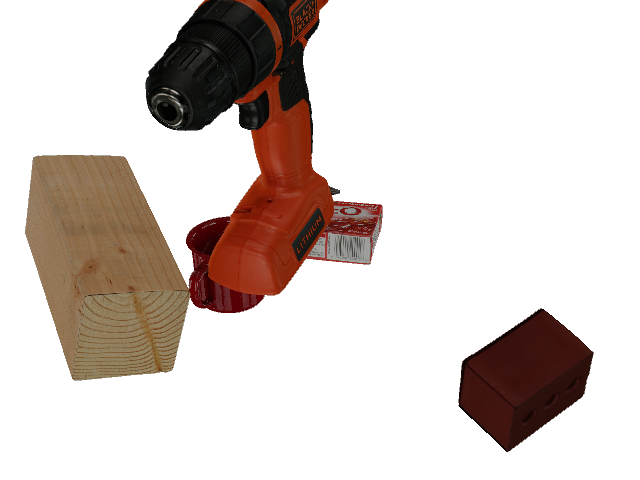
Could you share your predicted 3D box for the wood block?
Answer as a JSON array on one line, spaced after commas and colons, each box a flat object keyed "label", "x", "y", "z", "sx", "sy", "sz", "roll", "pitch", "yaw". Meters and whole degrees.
[{"label": "wood block", "x": -0.193, "y": 0.017, "z": 0.938, "sx": 0.090, "sy": 0.091, "sz": 0.206, "roll": -2, "pitch": 37, "yaw": -27}]

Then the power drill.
[{"label": "power drill", "x": -0.038, "y": -0.061, "z": 0.620, "sx": 0.057, "sy": 0.188, "sz": 0.184, "roll": 15, "pitch": 41, "yaw": 18}]

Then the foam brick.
[{"label": "foam brick", "x": 0.140, "y": 0.095, "z": 0.733, "sx": 0.078, "sy": 0.053, "sz": 0.051, "roll": -30, "pitch": 50, "yaw": -25}]

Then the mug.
[{"label": "mug", "x": -0.111, "y": 0.036, "z": 1.221, "sx": 0.093, "sy": 0.081, "sz": 0.117, "roll": 14, "pitch": 35, "yaw": 25}]

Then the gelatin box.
[{"label": "gelatin box", "x": 0.005, "y": -0.010, "z": 0.922, "sx": 0.089, "sy": 0.030, "sz": 0.073, "roll": 6, "pitch": 24, "yaw": 9}]
